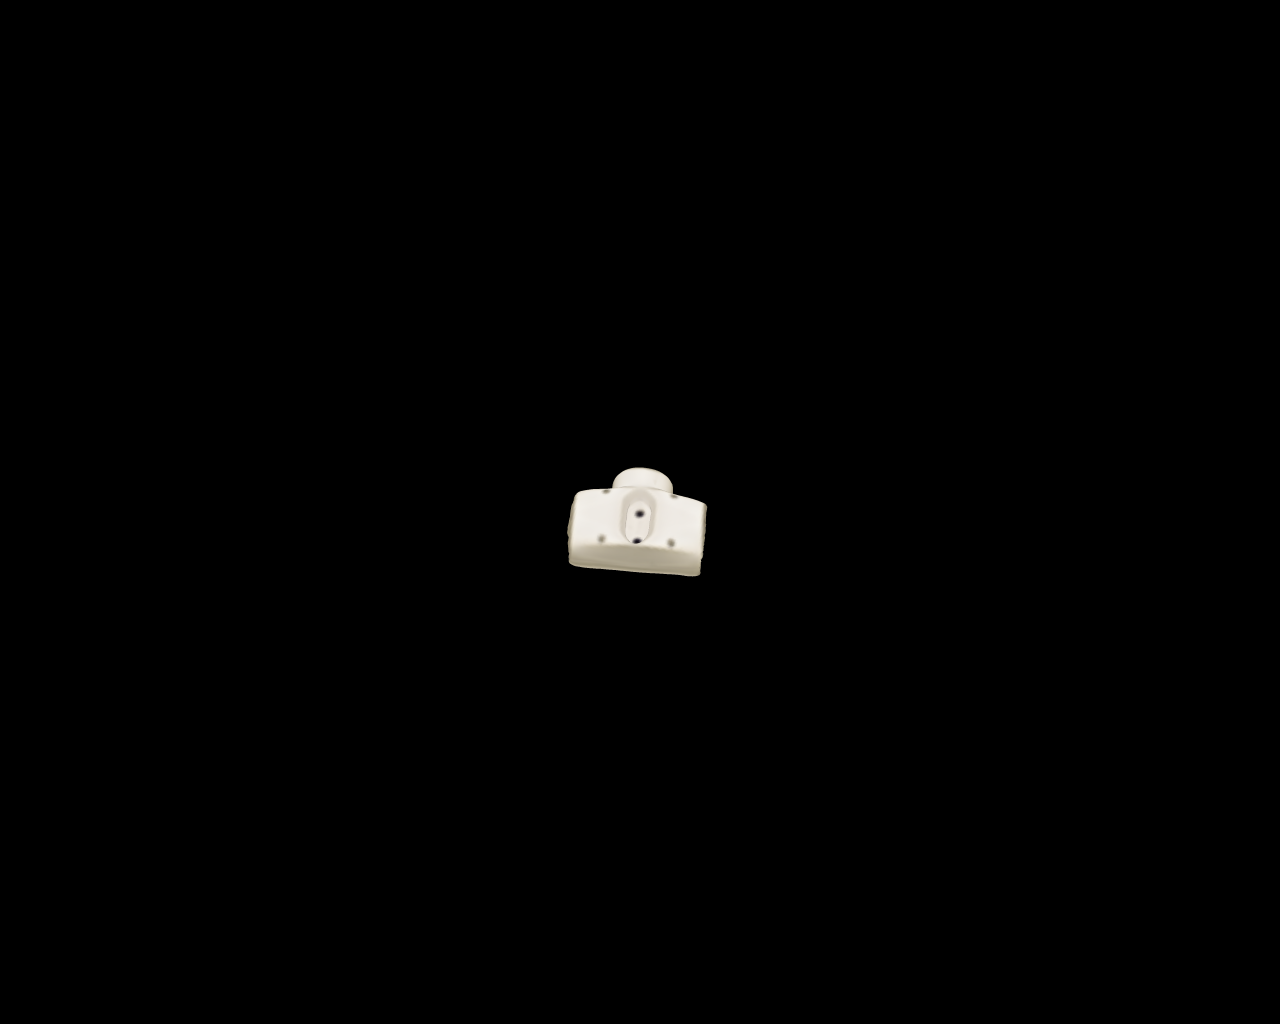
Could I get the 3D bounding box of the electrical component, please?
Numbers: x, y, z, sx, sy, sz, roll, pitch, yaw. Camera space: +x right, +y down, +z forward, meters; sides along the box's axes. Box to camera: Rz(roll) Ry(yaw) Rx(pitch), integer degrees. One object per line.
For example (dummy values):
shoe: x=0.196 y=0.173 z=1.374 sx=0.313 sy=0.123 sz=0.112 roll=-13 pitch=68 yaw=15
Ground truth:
electrical component: x=0.001 y=-0.003 z=0.650 sx=0.077 sy=0.079 sz=0.043 roll=5 pitch=-31 yaw=3
